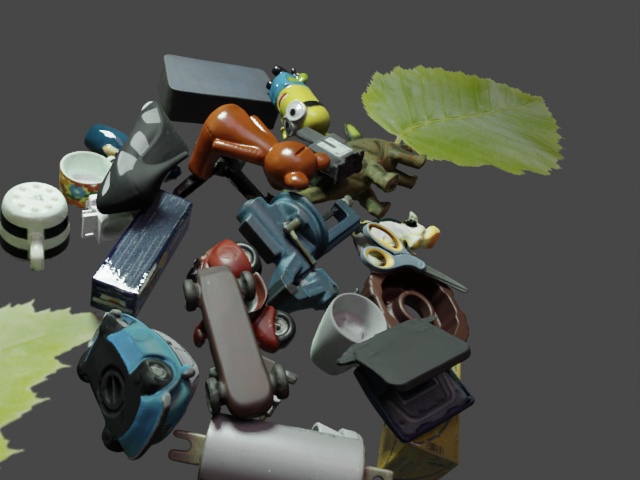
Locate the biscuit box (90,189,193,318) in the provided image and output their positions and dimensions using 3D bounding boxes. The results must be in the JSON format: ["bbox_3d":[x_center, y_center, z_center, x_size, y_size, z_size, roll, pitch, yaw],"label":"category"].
[{"bbox_3d":[-0.240,0.014,0.742,0.063,0.059,0.203,21,41,-4],"label":"biscuit box"}]

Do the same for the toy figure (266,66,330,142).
[{"bbox_3d":[-0.043,-0.260,1.016,0.089,0.082,0.180,-12,49,-15],"label":"toy figure"}]

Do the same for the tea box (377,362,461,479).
[{"bbox_3d":[0.130,0.220,0.697,0.068,0.098,0.170,23,39,-5],"label":"tea box"}]

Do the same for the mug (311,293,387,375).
[{"bbox_3d":[0.041,0.140,0.726,0.109,0.107,0.081,33,42,0],"label":"mug"}]

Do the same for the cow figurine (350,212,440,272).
[{"bbox_3d":[0.135,-0.006,0.962,0.167,0.068,0.098,-15,51,-38],"label":"cow figurine"}]

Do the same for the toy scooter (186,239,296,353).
[{"bbox_3d":[-0.125,0.081,0.725,0.135,0.075,0.184,-15,60,-36],"label":"toy scooter"}]

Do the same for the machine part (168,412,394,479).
[{"bbox_3d":[-0.040,0.238,0.579,0.243,0.079,0.079,11,42,-1],"label":"machine part"}]

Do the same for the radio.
[{"bbox_3d":[-0.203,-0.294,1.077,0.229,0.073,0.131,0,47,-31],"label":"radio"}]

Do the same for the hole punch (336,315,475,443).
[{"bbox_3d":[0.108,0.159,0.631,0.142,0.092,0.116,-24,24,-18],"label":"hole punch"}]

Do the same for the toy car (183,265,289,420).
[{"bbox_3d":[-0.103,0.113,0.624,0.089,0.053,0.202,-11,50,-20],"label":"toy car"}]

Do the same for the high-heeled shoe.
[{"bbox_3d":[-0.276,-0.124,0.805,0.145,0.086,0.249,-34,37,-5],"label":"high-heeled shoe"}]

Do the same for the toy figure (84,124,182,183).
[{"bbox_3d":[-0.299,-0.133,0.868,0.154,0.057,0.064,29,48,-6],"label":"toy figure"}]

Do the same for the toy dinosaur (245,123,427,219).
[{"bbox_3d":[0.059,-0.129,1.028,0.199,0.105,0.471,31,35,20],"label":"toy dinosaur"}]

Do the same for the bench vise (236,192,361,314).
[{"bbox_3d":[-0.006,0.004,0.838,0.224,0.128,0.240,42,47,13],"label":"bench vise"}]

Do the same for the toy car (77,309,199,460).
[{"bbox_3d":[-0.194,0.154,0.601,0.103,0.109,0.162,12,25,-51],"label":"toy car"}]

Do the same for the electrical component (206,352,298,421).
[{"bbox_3d":[-0.087,0.174,0.654,0.102,0.045,0.078,31,74,-2],"label":"electrical component"}]

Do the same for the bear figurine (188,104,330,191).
[{"bbox_3d":[-0.095,-0.128,0.863,0.196,0.132,0.120,33,46,1],"label":"bear figurine"}]

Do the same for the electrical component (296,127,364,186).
[{"bbox_3d":[0.009,-0.149,0.930,0.119,0.047,0.075,30,45,24],"label":"electrical component"}]

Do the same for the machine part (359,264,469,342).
[{"bbox_3d":[0.145,0.116,0.847,0.179,0.056,0.179,16,42,-15],"label":"machine part"}]
